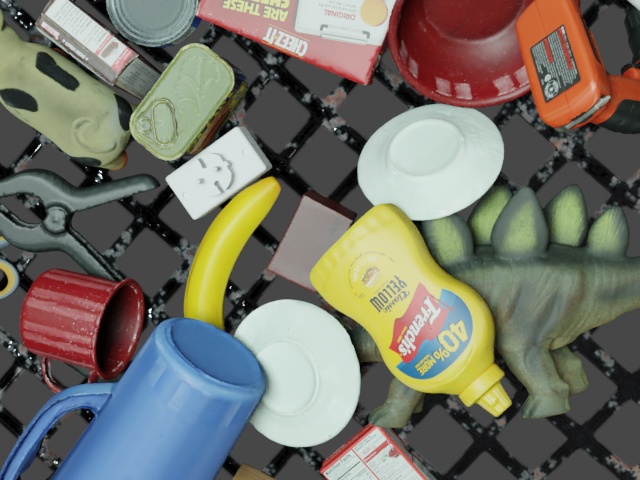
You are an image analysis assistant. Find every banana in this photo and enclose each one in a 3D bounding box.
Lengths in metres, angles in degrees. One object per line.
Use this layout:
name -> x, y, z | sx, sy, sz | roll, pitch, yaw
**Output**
banana -> -0.088, 0.033, 0.995 | 0.069, 0.037, 0.198 | 9, 100, -15

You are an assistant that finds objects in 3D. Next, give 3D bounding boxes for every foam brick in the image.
foam brick -> -0.006, 0.001, 0.971 | 0.053, 0.051, 0.078 | 28, 99, 2

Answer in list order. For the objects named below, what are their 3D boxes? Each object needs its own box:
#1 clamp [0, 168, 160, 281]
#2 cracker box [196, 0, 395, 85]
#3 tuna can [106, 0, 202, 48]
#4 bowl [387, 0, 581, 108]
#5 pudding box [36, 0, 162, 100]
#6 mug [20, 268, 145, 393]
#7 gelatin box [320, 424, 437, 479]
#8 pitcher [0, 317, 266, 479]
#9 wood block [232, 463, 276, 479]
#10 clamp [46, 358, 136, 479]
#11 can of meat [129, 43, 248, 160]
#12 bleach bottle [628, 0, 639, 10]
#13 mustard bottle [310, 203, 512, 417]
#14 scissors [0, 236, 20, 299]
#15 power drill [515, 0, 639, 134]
clamp -> -0.240, -0.011, 1.002 | 0.171, 0.039, 0.120 | 7, 93, 0
cracker box -> 0.009, -0.263, 0.930 | 0.164, 0.072, 0.214 | 23, 100, 5
tuna can -> -0.149, -0.219, 0.973 | 0.086, 0.033, 0.086 | 1, 96, 7
bowl -> 0.136, -0.193, 0.908 | 0.162, 0.055, 0.162 | -1, 132, -2
pudding box -> -0.193, -0.169, 0.944 | 0.090, 0.113, 0.039 | 37, 94, 1
mug -> -0.219, 0.084, 0.967 | 0.081, 0.093, 0.117 | 12, 91, 16
gelatin box -> 0.056, 0.221, 0.998 | 0.073, 0.030, 0.089 | -42, 90, 11
pitcher -> -0.159, 0.185, 0.929 | 0.145, 0.149, 0.243 | 45, 112, 33
wood block -> -0.006, 0.302, 0.985 | 0.206, 0.090, 0.090 | 27, 98, 4
clamp -> -0.183, 0.164, 1.018 | 0.210, 0.036, 0.164 | 2, 98, 10
can of meat -> -0.113, -0.121, 0.953 | 0.057, 0.084, 0.102 | 39, 98, 3
bleach bottle -> 0.276, -0.206, 0.823 | 0.103, 0.068, 0.251 | -42, 72, 26
mustard bottle -> 0.085, 0.067, 0.876 | 0.096, 0.058, 0.192 | -45, 78, 15
scissors -> -0.377, 0.035, 1.039 | 0.202, 0.016, 0.096 | -24, 93, 9
power drill -> 0.241, -0.137, 0.848 | 0.057, 0.187, 0.184 | -38, 52, 43
